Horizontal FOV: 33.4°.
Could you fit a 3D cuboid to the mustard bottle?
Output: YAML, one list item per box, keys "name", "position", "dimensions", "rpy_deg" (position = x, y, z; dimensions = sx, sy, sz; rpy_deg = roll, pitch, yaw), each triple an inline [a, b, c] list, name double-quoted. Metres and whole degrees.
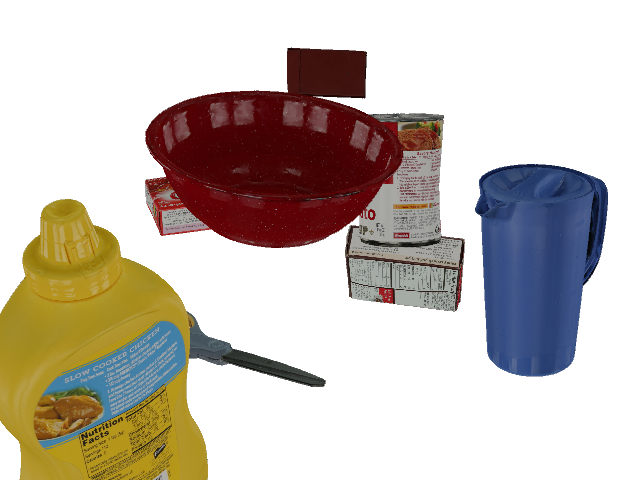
- name: "mustard bottle"
  position: [-0.104, 0.065, 0.494]
  dimensions: [0.096, 0.192, 0.058]
  rpy_deg: [-27, 43, -31]

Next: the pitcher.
- name: "pitcher"
  position: [0.267, 0.034, 1.293]
  dimensions: [0.149, 0.243, 0.145]
  rpy_deg: [3, 24, 14]

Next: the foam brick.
- name: "foam brick"
  position: [0.006, -0.183, 1.164]
  dimensions: [0.078, 0.051, 0.053]
  rpy_deg: [0, 11, -16]

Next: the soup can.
- name: "soup can"
  position: [0.065, -0.050, 0.856]
  dimensions: [0.068, 0.102, 0.068]
  rpy_deg: [-1, 9, 0]

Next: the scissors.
- name: "scissors"
  position: [-0.097, 0.088, 0.801]
  dimensions: [0.096, 0.016, 0.202]
  rpy_deg: [-19, 27, -36]

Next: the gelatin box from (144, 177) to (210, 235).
- name: "gelatin box"
  position: [-0.114, -0.037, 0.997]
  dimensions: [0.089, 0.030, 0.073]
  rpy_deg: [-9, 28, -16]

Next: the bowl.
- name: "bowl"
  position: [-0.030, -0.041, 0.680]
  dimensions: [0.162, 0.055, 0.162]
  rpy_deg: [4, 29, -2]

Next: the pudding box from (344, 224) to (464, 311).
- name: "pudding box"
  position: [0.082, 0.028, 1.038]
  dimensions: [0.113, 0.039, 0.090]
  rpy_deg: [5, -31, 7]
